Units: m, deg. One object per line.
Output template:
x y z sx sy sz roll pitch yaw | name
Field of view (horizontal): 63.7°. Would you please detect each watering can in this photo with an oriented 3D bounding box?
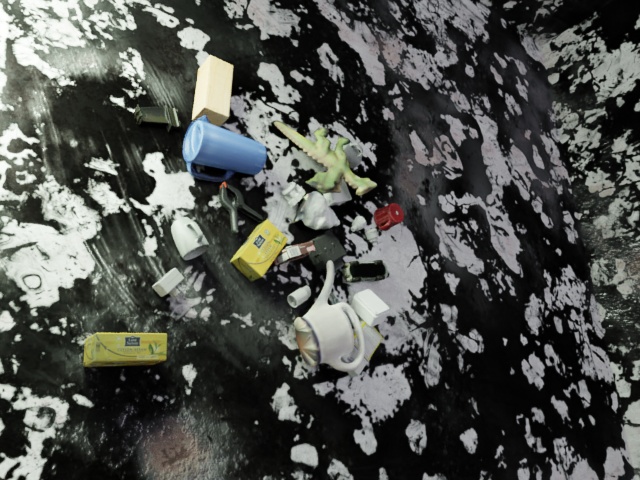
0.017 0.248 1.604 0.226 0.102 0.351 -13 76 -33 | watering can

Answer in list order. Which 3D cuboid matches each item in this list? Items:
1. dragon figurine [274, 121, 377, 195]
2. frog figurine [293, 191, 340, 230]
0.009 -0.268 1.814 0.409 0.119 0.249 18 46 -12 | dragon figurine
0.005 -0.088 1.754 0.159 0.120 0.141 23 38 -16 | frog figurine
